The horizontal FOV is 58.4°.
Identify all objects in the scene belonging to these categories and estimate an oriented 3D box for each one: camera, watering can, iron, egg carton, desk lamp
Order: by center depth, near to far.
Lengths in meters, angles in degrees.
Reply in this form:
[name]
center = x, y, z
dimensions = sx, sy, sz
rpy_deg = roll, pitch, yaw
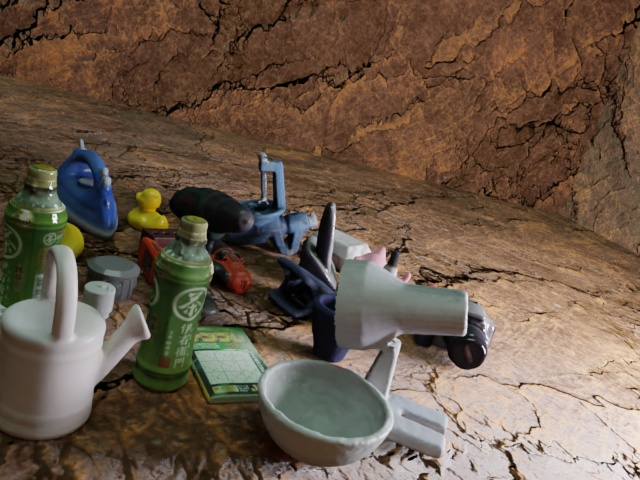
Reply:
[watering can]
center = -0.272, 0.097, 0.601
dimensions = 0.100, 0.194, 0.173
rpy_deg = 27, 20, 33
[desk lamp]
center = 0.102, 0.146, 0.767
dimensions = 0.203, 0.213, 0.118
rpy_deg = 19, 17, 10
[camera]
center = 0.251, 0.167, 1.043
dimensions = 0.143, 0.101, 0.137
rpy_deg = 17, 16, 4
[iron]
center = -0.472, -0.113, 1.189
dimensions = 0.119, 0.141, 0.257
rpy_deg = 1, 22, -42
[egg carton]
center = 0.046, 0.026, 1.360
dimensions = 0.149, 0.069, 0.107
rpy_deg = 26, 19, 29

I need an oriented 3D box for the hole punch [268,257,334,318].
[hole punch]
center = -0.029, 0.084, 1.062
dimensions = 0.101, 0.091, 0.108
rpy_deg = 2, 22, -40

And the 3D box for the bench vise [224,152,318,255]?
[bench vise]
center = -0.105, -0.085, 1.312
dimensions = 0.208, 0.220, 0.121
rpy_deg = 3, 21, -38

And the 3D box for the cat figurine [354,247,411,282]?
[cat figurine]
center = 0.126, 0.075, 1.193
dimensions = 0.127, 0.118, 0.067
rpy_deg = 17, 16, 4

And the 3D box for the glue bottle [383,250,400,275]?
[glue bottle]
center = 0.106, 0.098, 1.000
dimensions = 0.077, 0.173, 0.037
rpy_deg = 26, 19, 31

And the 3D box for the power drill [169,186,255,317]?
[power drill]
center = -0.188, 0.013, 0.932
dimensions = 0.076, 0.208, 0.228
rpy_deg = 2, 21, -39

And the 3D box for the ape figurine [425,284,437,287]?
[ape figurine]
center = 0.207, 0.129, 1.139
dimensions = 0.077, 0.092, 0.076
rpy_deg = 26, 19, 30

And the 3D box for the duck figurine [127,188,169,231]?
[duck figurine]
center = -0.367, -0.067, 1.239
dimensions = 0.104, 0.086, 0.078
rpy_deg = 27, 19, 32

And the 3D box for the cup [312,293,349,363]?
[cup]
center = 0.025, 0.141, 0.921
dimensions = 0.091, 0.095, 0.118
rpy_deg = 18, 16, 5

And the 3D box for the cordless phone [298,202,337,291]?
[cordless phone]
center = 0.011, 0.004, 1.193
dimensions = 0.094, 0.185, 0.147
rpy_deg = 14, 16, -6

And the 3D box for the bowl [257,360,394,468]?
[bowl]
center = -0.001, 0.216, 0.684
dimensions = 0.167, 0.075, 0.167
rpy_deg = 15, 16, -4
